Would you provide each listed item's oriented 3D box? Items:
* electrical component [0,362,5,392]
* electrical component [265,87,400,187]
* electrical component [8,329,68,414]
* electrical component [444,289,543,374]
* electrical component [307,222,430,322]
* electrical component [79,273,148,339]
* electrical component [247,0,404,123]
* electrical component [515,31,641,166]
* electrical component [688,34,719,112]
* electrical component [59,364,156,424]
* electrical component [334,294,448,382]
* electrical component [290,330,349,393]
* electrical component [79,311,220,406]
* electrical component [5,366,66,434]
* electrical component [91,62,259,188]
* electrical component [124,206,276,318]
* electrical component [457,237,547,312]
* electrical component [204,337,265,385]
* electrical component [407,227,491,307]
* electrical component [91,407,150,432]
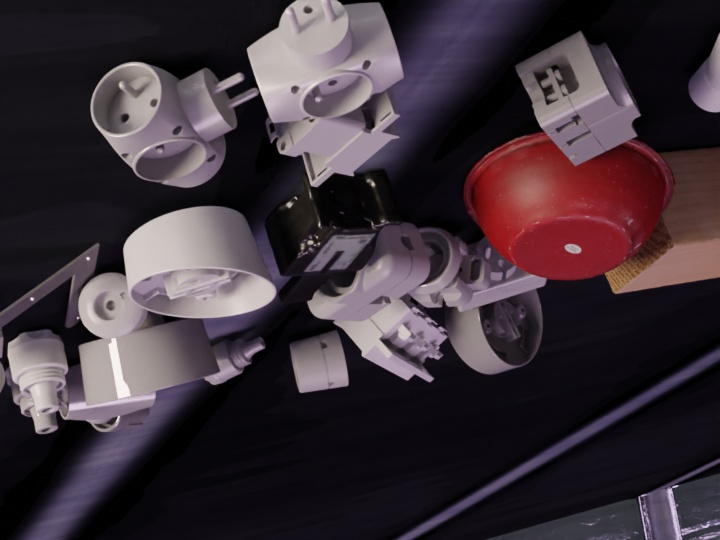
[{"bbox_3d":[-0.311,0.091,0.842,0.055,0.045,0.045,-33,154,30],"label":"electrical component"},{"bbox_3d":[-0.018,-0.091,0.652,0.064,0.042,0.081,8,145,-42],"label":"electrical component"},{"bbox_3d":[-0.250,0.081,0.842,0.043,0.062,0.043,-16,158,-7],"label":"electrical component"},{"bbox_3d":[0.130,0.047,1.023,0.099,0.099,0.064,2,156,-41],"label":"electrical component"},{"bbox_3d":[0.000,0.000,0.861,0.059,0.053,0.095,7,146,-47],"label":"electrical component"},{"bbox_3d":[-0.178,0.027,0.801,0.048,0.048,0.062,-20,177,3],"label":"electrical component"},{"bbox_3d":[-0.021,-0.120,0.577,0.077,0.044,0.079,-19,158,1],"label":"electrical component"},{"bbox_3d":[0.149,-0.114,0.716,0.056,0.050,0.089,-26,157,19],"label":"electrical component"},{"bbox_3d":[0.260,-0.140,0.757,0.044,0.044,0.065,-13,162,-13],"label":"electrical component"},{"bbox_3d":[-0.229,0.111,0.953,0.077,0.044,0.079,-5,154,-29],"label":"electrical component"},{"bbox_3d":[0.033,0.055,1.001,0.063,0.078,0.121,-44,154,5],"label":"electrical component"},{"bbox_3d":[-0.040,0.090,1.040,0.047,0.055,0.055,-11,157,-8],"label":"electrical component"},{"bbox_3d":[-0.171,0.065,0.858,0.108,0.060,0.108,-14,178,0],"label":"electrical component"},{"bbox_3d":[-0.263,0.103,0.883,0.048,0.062,0.048,-16,158,-7],"label":"electrical component"},{"bbox_3d":[-0.095,-0.086,0.598,0.079,0.044,0.077,-24,157,12],"label":"electrical component"},{"bbox_3d":[-0.115,0.000,0.756,0.099,0.064,0.099,-16,158,-7],"label":"electrical component"},{"bbox_3d":[0.120,-0.008,0.945,0.083,0.047,0.075,-17,158,-3],"label":"electrical component"},{"bbox_3d":[-0.115,0.078,0.980,0.061,0.035,0.035,-26,157,12],"label":"electrical component"},{"bbox_3d":[0.063,-0.002,0.896,0.078,0.058,0.057,-3,161,25],"label":"electrical component"},{"bbox_3d":[-0.226,0.132,1.013,0.040,0.040,0.046,-28,162,21],"label":"electrical component"}]
